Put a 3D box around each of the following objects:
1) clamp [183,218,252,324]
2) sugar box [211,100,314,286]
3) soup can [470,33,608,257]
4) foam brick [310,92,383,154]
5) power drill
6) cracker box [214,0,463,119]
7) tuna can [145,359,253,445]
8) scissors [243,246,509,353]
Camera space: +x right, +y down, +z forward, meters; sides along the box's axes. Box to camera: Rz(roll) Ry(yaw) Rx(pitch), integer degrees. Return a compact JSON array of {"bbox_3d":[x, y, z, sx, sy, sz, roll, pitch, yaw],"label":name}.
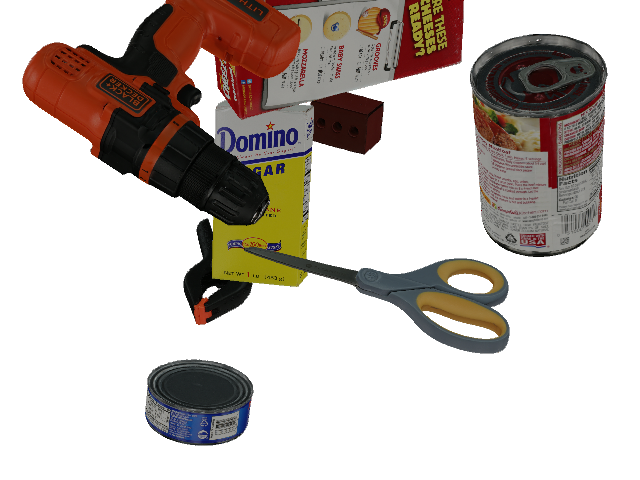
[{"bbox_3d":[-0.101,0.034,1.253,0.120,0.039,0.171,-1,40,11],"label":"clamp"},{"bbox_3d":[-0.058,-0.047,1.054,0.093,0.176,0.048,5,17,10],"label":"sugar box"},{"bbox_3d":[0.118,-0.049,0.572,0.068,0.102,0.068,-7,44,6],"label":"soup can"},{"bbox_3d":[0.031,-0.145,1.289,0.078,0.053,0.051,16,32,22],"label":"foam brick"},{"bbox_3d":[-0.086,-0.108,0.753,0.184,0.057,0.187,34,45,1],"label":"power drill"},{"bbox_3d":[0.013,-0.210,0.899,0.213,0.164,0.072,-17,41,-17],"label":"cracker box"},{"bbox_3d":[-0.099,0.131,0.865,0.086,0.034,0.086,8,20,-3],"label":"tuna can"},{"bbox_3d":[0.052,0.023,0.790,0.202,0.016,0.096,25,43,19],"label":"scissors"}]
